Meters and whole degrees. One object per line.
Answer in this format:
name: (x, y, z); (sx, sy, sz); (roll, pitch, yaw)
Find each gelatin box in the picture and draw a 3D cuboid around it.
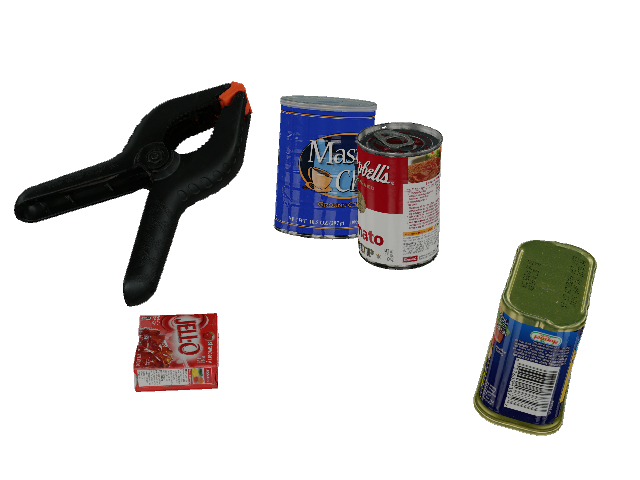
gelatin box: (-0.129, 0.099, 0.963); (0.073, 0.030, 0.089); (-1, 28, -4)

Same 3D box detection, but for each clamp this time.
clamp: (-0.117, -0.045, 0.707); (0.120, 0.171, 0.039); (28, -27, 16)

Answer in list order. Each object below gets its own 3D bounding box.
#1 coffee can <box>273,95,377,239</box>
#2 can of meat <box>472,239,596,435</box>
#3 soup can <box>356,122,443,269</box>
coffee can: (0.004, -0.080, 1.142); (0.103, 0.140, 0.103); (4, 12, -1)
can of meat: (0.138, 0.058, 0.681); (0.057, 0.084, 0.102); (15, 33, 12)
soup can: (0.063, -0.036, 0.859); (0.068, 0.102, 0.068); (-1, 27, 0)
